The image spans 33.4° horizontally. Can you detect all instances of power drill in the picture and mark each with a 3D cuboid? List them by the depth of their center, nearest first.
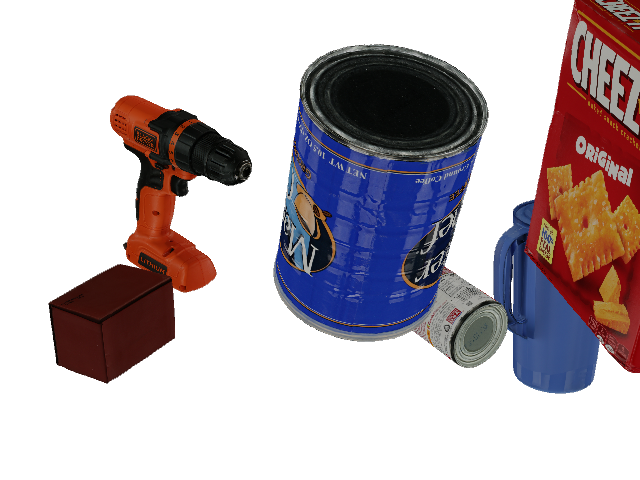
[{"bbox_3d":[-0.144,-0.043,1.108,0.185,0.188,0.057,28,37,34],"label":"power drill"}]

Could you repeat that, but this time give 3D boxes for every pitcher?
[{"bbox_3d":[0.304,0.075,1.398,0.149,0.243,0.145,5,21,14],"label":"pitcher"}]

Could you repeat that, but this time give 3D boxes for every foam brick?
[{"bbox_3d":[-0.150,0.058,0.777,0.053,0.051,0.078,13,29,31],"label":"foam brick"}]

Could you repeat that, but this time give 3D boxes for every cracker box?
[{"bbox_3d":[0.219,-0.041,0.738,0.072,0.214,0.164,-7,34,-15],"label":"cracker box"}]

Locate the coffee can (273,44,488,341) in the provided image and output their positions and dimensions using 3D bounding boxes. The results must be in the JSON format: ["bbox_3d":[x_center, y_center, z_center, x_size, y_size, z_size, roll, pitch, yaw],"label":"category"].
[{"bbox_3d":[0.031,-0.026,0.615,0.102,0.140,0.103,5,43,-5],"label":"coffee can"}]

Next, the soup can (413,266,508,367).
[{"bbox_3d":[0.113,0.063,0.977,0.068,0.068,0.102,0,24,-38],"label":"soup can"}]
